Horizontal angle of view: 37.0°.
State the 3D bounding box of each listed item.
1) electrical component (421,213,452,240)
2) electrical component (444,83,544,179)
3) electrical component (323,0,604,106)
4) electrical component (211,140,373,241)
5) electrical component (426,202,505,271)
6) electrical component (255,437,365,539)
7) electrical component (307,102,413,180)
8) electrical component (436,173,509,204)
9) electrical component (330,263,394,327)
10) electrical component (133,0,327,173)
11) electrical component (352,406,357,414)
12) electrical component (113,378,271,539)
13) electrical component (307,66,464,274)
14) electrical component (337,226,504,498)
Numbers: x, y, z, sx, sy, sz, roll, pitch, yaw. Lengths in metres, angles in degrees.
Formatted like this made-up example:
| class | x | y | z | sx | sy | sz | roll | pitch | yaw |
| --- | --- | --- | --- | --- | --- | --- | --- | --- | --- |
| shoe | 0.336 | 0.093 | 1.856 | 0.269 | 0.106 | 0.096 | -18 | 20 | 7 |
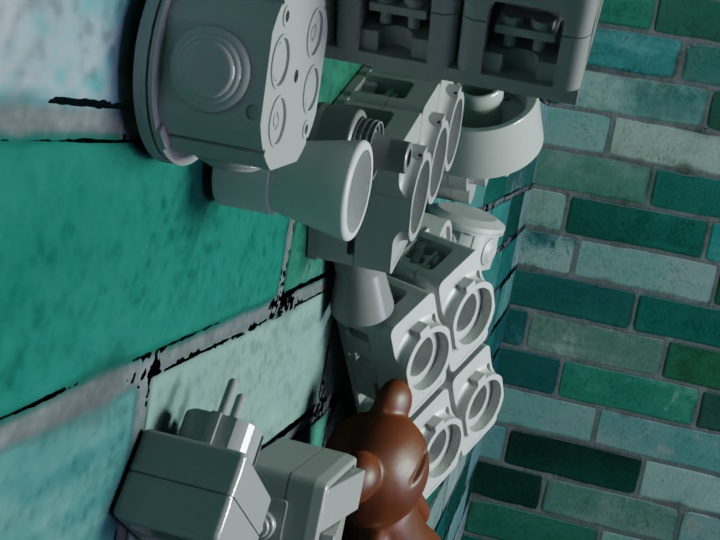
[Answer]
| class | x | y | z | sx | sy | sz | roll | pitch | yaw |
| --- | --- | --- | --- | --- | --- | --- | --- | --- | --- |
| electrical component | 0.048 | 0.003 | 0.900 | 0.108 | 0.060 | 0.108 | 12 | 90 | -78 |
| electrical component | 0.103 | -0.136 | 0.922 | 0.060 | 0.108 | 0.108 | 81 | 23 | -46 |
| electrical component | 0.026 | -0.131 | 0.442 | 0.089 | 0.150 | 0.061 | -66 | 165 | -45 |
| electrical component | -0.031 | -0.040 | 0.469 | 0.044 | 0.065 | 0.044 | 12 | 90 | -78 |
| electrical component | 0.100 | -0.034 | 1.068 | 0.080 | 0.080 | 0.051 | -42 | 147 | -71 |
| electrical component | -0.038 | 0.141 | 0.629 | 0.096 | 0.061 | 0.061 | -7 | 109 | -78 |
| electrical component | -0.003 | -0.066 | 0.585 | 0.043 | 0.062 | 0.043 | 12 | 90 | -78 |
| electrical component | 0.109 | -0.102 | 1.050 | 0.138 | 0.074 | 0.052 | 57 | 46 | -74 |
| electrical component | 0.000 | 0.000 | 0.723 | 0.044 | 0.044 | 0.065 | -64 | 157 | -49 |
| electrical component | -0.047 | -0.075 | 0.396 | 0.080 | 0.051 | 0.080 | 12 | 90 | -78 |
| electrical component | 0.008 | 0.144 | 0.898 | 0.043 | 0.043 | 0.062 | 73 | 32 | -67 |
| electrical component | -0.066 | 0.086 | 0.477 | 0.065 | 0.047 | 0.076 | 80 | 25 | -61 |
| electrical component | 0.021 | -0.075 | 0.690 | 0.150 | 0.062 | 0.089 | -61 | 159 | -55 |
| electrical component | 0.052 | 0.077 | 0.826 | 0.105 | 0.060 | 0.186 | -41 | 138 | -32 |
